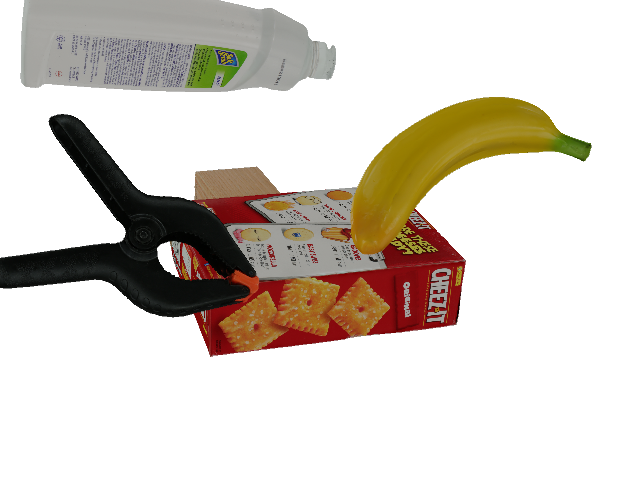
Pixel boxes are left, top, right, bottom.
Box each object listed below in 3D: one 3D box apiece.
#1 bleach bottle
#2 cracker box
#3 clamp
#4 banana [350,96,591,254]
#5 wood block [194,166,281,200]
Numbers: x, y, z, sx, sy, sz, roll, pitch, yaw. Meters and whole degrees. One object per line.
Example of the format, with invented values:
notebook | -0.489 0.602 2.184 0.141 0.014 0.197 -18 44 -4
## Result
bleach bottle | -0.114 -0.158 0.874 0.250 0.068 0.103 6 -26 -14
cracker box | -0.009 0.021 0.911 0.213 0.072 0.164 -5 27 -18
clamp | -0.120 -0.010 0.689 0.171 0.120 0.039 16 -13 -16
banana | 0.080 -0.049 0.642 0.197 0.037 0.070 -24 47 -32
wood block | -0.089 -0.012 1.349 0.090 0.090 0.206 -6 28 -22
